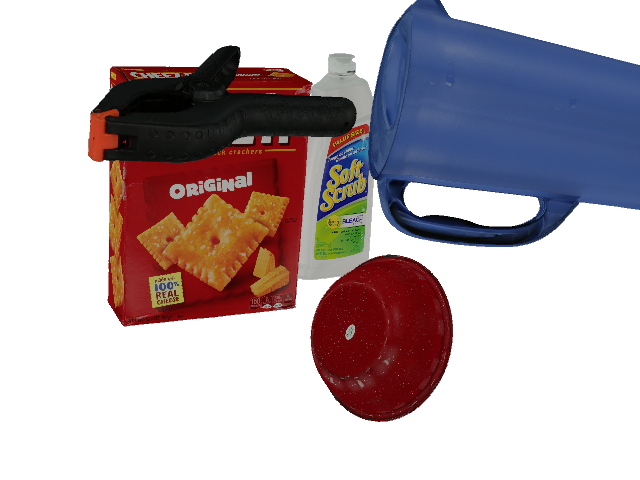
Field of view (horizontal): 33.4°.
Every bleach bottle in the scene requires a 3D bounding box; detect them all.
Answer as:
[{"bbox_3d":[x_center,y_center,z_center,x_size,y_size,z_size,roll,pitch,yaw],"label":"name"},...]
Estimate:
[{"bbox_3d":[0.012,-0.085,1.215,0.102,0.251,0.068,-7,21,-25],"label":"bleach bottle"}]

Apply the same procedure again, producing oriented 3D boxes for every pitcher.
[{"bbox_3d":[0.161,-0.083,0.824,0.242,0.149,0.145,10,43,-7],"label":"pitcher"}]

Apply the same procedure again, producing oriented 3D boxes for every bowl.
[{"bbox_3d":[0.044,0.088,1.008,0.162,0.162,0.055,0,-11,42],"label":"bowl"}]

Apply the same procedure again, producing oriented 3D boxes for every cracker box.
[{"bbox_3d":[-0.098,-0.040,0.929,0.164,0.214,0.072,-4,20,-23],"label":"cracker box"}]

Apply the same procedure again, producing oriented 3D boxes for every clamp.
[{"bbox_3d":[-0.075,-0.085,0.656,0.171,0.039,0.120,-13,30,-38],"label":"clamp"}]
